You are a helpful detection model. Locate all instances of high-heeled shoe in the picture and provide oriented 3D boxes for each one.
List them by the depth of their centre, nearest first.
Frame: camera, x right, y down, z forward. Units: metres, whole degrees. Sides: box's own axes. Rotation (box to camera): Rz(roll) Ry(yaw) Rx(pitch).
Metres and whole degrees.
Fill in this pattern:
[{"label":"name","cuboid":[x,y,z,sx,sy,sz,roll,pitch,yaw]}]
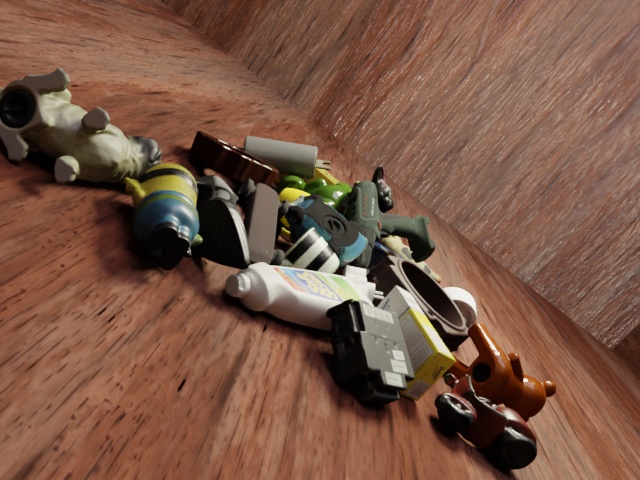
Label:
[{"label":"high-heeled shoe","cuboid":[-0.137,-0.022,0.805,0.145,0.086,0.249,27,19,-53]}]

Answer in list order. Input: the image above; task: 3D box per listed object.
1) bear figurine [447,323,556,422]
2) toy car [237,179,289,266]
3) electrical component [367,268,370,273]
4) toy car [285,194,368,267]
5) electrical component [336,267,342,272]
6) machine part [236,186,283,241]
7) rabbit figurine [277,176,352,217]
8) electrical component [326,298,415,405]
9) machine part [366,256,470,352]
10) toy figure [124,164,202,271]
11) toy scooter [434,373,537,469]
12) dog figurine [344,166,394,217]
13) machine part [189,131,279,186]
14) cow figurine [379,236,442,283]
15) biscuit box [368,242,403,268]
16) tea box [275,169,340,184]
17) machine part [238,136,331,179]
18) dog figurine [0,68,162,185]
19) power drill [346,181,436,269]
[{"label":"bear figurine","cuboid":[0.342,0.258,1.008,0.195,0.120,0.132,28,15,-38]},{"label":"toy car","cuboid":[-0.102,-0.023,0.891,0.089,0.053,0.202,31,35,-25]},{"label":"electrical component","cuboid":[0.098,0.078,1.142,0.063,0.021,0.094,33,16,-19]},{"label":"toy car","cuboid":[-0.002,-0.003,0.997,0.162,0.103,0.109,39,40,7]},{"label":"electrical component","cuboid":[0.014,0.020,1.088,0.102,0.045,0.078,47,-8,20]},{"label":"machine part","cuboid":[-0.114,-0.054,1.020,0.084,0.039,0.139,35,12,-44]},{"label":"rabbit figurine","cuboid":[-0.033,-0.088,1.212,0.170,0.121,0.159,25,17,23]},{"label":"electrical component","cuboid":[0.072,0.158,0.748,0.114,0.058,0.134,24,45,-41]},{"label":"machine part","cuboid":[0.193,0.130,1.058,0.201,0.087,0.202,16,32,-54]},{"label":"toy figure","cuboid":[-0.194,-0.035,0.687,0.180,0.089,0.082,-125,-158,-56]},{"label":"toy scooter","cuboid":[0.254,0.274,0.854,0.184,0.075,0.135,31,16,-10]},{"label":"dog figurine","cuboid":[0.107,-0.106,1.330,0.192,0.108,0.219,49,-18,29]},{"label":"machine part","cuboid":[-0.173,-0.155,1.078,0.179,0.056,0.179,28,7,-4]},{"label":"cow figurine","cuboid":[0.207,0.049,1.363,0.127,0.085,0.195,32,17,-44]},{"label":"biscuit box","cuboid":[0.126,0.043,1.229,0.202,0.063,0.059,29,16,-30]},{"label":"tea box","cuboid":[-0.044,-0.154,1.339,0.170,0.098,0.068,39,15,8]},{"label":"machine part","cuboid":[-0.094,-0.193,1.252,0.243,0.079,0.079,8,20,-4]},{"label":"dog figurine","cuboid":[-0.316,-0.135,0.722,0.172,0.121,0.190,43,2,5]},{"label":"power drill","cuboid":[0.144,-0.010,1.159,0.207,0.086,0.232,12,53,-22]}]
